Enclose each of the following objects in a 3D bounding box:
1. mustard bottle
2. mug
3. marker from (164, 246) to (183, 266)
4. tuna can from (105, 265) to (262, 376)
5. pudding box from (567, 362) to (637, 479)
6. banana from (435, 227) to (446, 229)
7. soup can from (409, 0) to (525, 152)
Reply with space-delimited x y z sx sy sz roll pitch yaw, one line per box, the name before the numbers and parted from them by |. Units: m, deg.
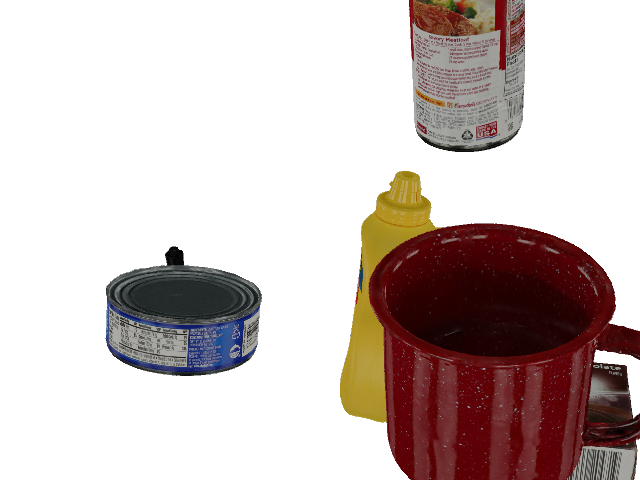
mustard bottle | 0.055 0.038 0.826 0.058 0.192 0.096 13 26 12
mug | 0.078 0.053 0.425 0.117 0.081 0.093 6 34 15
marker | -0.148 0.062 1.122 0.020 0.121 0.020 -2 27 1
tuna can | -0.076 0.043 0.593 0.086 0.034 0.086 4 17 -2
pudding box | 0.124 0.104 0.626 0.113 0.039 0.090 6 26 9
banana | 0.153 0.021 1.045 0.198 0.037 0.069 14 41 36
soup can | 0.088 -0.113 0.637 0.068 0.102 0.068 -5 34 3
